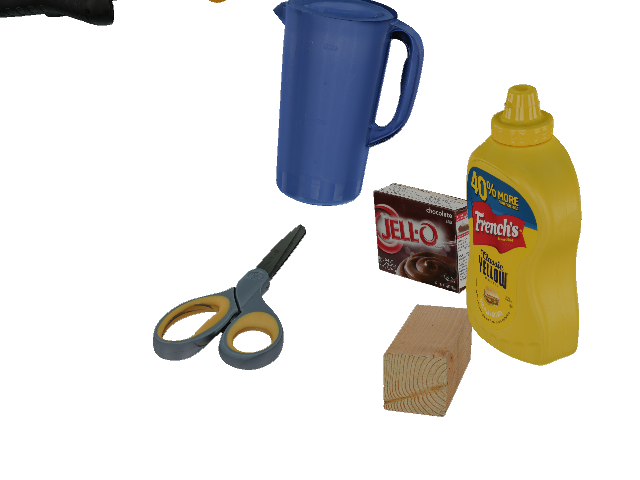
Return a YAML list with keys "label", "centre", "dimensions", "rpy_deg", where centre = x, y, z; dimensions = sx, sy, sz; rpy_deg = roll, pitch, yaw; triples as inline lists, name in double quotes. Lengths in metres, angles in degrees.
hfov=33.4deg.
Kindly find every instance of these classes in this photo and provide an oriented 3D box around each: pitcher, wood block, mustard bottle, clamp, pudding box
- label: "pitcher"
  centre: [0.021, -0.167, 1.287]
  dimensions: [0.144, 0.243, 0.149]
  rpy_deg: [-6, 28, -26]
- label: "wood block"
  centre: [0.161, 0.172, 1.573]
  dimensions: [0.091, 0.090, 0.205]
  rpy_deg: [4, 17, 17]
- label: "mustard bottle"
  centre: [0.140, -0.015, 0.742]
  dimensions: [0.058, 0.192, 0.096]
  rpy_deg: [-16, 29, -22]
- label: "clamp"
  centre: [-0.187, -0.191, 0.805]
  dimensions: [0.172, 0.039, 0.120]
  rpy_deg: [13, 24, 29]
- label: "pudding box"
  centre: [0.107, -0.004, 1.094]
  dimensions: [0.114, 0.090, 0.039]
  rpy_deg: [15, 30, 42]

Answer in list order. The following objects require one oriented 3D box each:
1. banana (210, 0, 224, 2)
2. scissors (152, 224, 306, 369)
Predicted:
- label: "banana"
  centre: [-0.047, -0.264, 1.029]
  dimensions: [0.197, 0.070, 0.037]
  rpy_deg: [-17, -29, -45]
- label: "scissors"
  centre: [-0.036, 0.040, 0.774]
  dimensions: [0.096, 0.016, 0.201]
  rpy_deg: [21, 34, 30]
